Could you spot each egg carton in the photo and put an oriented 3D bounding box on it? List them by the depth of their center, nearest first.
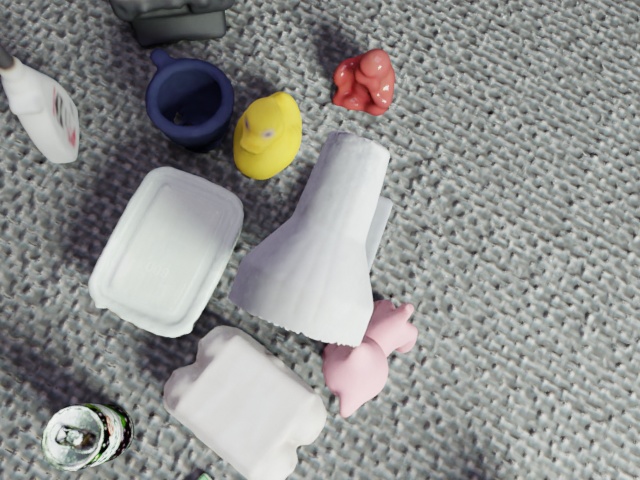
[{"bbox_3d":[-0.072,0.160,0.563,0.150,0.069,0.107,37,75,7],"label":"egg carton"}]

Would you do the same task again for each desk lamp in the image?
[{"bbox_3d":[0.005,0.002,0.539,0.118,0.213,0.203,20,74,2],"label":"desk lamp"}]

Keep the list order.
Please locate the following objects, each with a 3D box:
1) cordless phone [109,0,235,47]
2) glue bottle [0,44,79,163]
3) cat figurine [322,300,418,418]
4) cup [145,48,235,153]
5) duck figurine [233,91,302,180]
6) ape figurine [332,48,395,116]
[{"bbox_3d":[-0.170,-0.308,0.630,0.147,0.185,0.094,-14,75,-8],"label":"cordless phone"},{"bbox_3d":[-0.291,-0.145,0.582,0.037,0.173,0.078,-9,75,-6],"label":"glue bottle"},{"bbox_3d":[0.048,0.109,0.561,0.067,0.118,0.128,43,76,9],"label":"cat figurine"},{"bbox_3d":[-0.145,-0.146,0.633,0.092,0.095,0.117,-35,79,-12],"label":"cup"},{"bbox_3d":[-0.059,-0.128,0.638,0.077,0.086,0.105,25,74,4],"label":"duck figurine"},{"bbox_3d":[0.057,-0.188,0.660,0.076,0.092,0.078,-31,78,-12],"label":"ape figurine"}]
